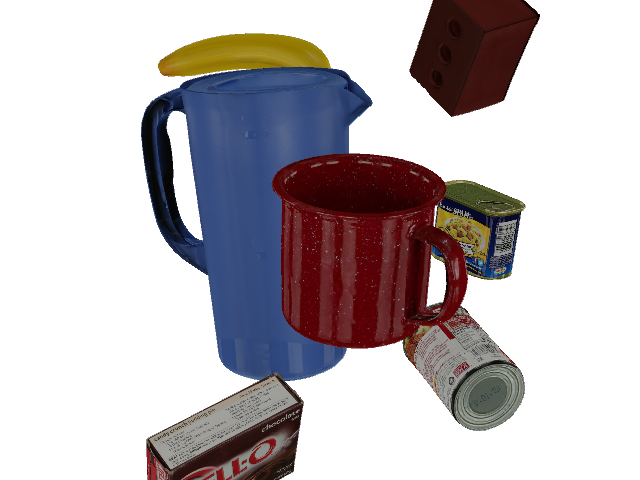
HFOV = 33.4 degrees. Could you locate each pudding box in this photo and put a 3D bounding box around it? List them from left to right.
[{"bbox_3d":[-0.069,0.154,0.765,0.113,0.090,0.039,-26,55,-29],"label":"pudding box"}]

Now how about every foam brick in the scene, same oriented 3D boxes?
[{"bbox_3d":[0.103,-0.133,0.725,0.051,0.053,0.078,-22,-32,-29],"label":"foam brick"}]

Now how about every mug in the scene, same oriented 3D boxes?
[{"bbox_3d":[0.029,0.009,0.577,0.117,0.081,0.093,20,30,35],"label":"mug"}]

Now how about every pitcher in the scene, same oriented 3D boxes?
[{"bbox_3d":[-0.047,-0.016,0.861,0.144,0.243,0.149,-12,19,-29],"label":"pitcher"}]

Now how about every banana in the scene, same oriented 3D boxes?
[{"bbox_3d":[-0.069,-0.186,1.098,0.198,0.037,0.069,10,44,20],"label":"banana"}]

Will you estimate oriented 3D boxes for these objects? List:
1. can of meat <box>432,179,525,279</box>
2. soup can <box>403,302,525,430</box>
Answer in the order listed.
[{"bbox_3d":[0.173,-0.011,1.188,0.057,0.084,0.102,-12,27,-38],"label":"can of meat"},{"bbox_3d":[0.121,0.105,0.906,0.068,0.068,0.102,0,25,-21],"label":"soup can"}]
